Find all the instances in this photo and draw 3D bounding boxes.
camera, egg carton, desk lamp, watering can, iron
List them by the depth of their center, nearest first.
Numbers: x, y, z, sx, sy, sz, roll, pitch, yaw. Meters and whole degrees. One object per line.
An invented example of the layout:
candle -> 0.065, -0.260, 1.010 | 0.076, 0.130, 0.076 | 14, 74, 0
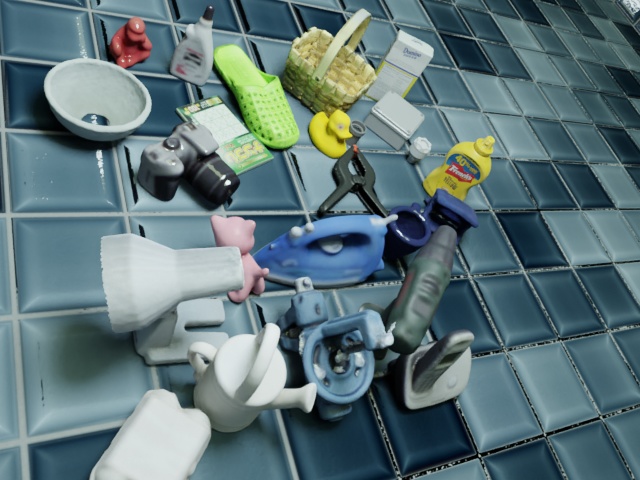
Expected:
egg carton -> -0.205, 0.267, 0.714 | 0.107, 0.069, 0.150 | 32, 47, -5
watering can -> -0.088, 0.178, 0.761 | 0.173, 0.193, 0.101 | 11, 52, -22
desk lamp -> -0.196, 0.076, 0.762 | 0.204, 0.213, 0.118 | 2, 56, -28
camera -> -0.211, -0.124, 0.976 | 0.137, 0.100, 0.143 | 43, 47, 5
iron -> 0.009, 0.004, 0.980 | 0.259, 0.141, 0.118 | -5, 60, -32

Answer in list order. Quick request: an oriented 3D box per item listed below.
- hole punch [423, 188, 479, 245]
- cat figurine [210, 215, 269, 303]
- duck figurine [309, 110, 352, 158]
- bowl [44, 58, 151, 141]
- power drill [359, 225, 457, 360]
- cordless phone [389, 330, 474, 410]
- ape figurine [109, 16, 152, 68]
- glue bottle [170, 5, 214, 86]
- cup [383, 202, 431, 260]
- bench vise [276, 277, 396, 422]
hole punch -> 0.280, -0.063, 1.215 | 0.109, 0.091, 0.101 | 32, 47, -5
cat figurine -> -0.126, 0.018, 0.909 | 0.067, 0.117, 0.127 | -28, 73, -40
duck figurine -> 0.029, -0.237, 1.205 | 0.078, 0.086, 0.104 | -21, 69, -38
bowl -> -0.379, -0.224, 0.973 | 0.168, 0.074, 0.167 | 15, 51, -19
power drill -> 0.135, 0.102, 0.933 | 0.076, 0.208, 0.230 | 31, 48, -5
cordless phone -> 0.210, 0.195, 0.923 | 0.148, 0.185, 0.094 | -8, 61, -33
ape figurine -> -0.357, -0.382, 1.089 | 0.078, 0.092, 0.076 | 5, 55, -26
glue bottle -> -0.234, -0.379, 1.101 | 0.078, 0.173, 0.037 | 17, 50, -18
cup -> 0.156, -0.014, 1.107 | 0.092, 0.095, 0.118 | 31, 48, -6
bench vise -> 0.013, 0.140, 0.829 | 0.122, 0.219, 0.207 | -30, 75, -40
